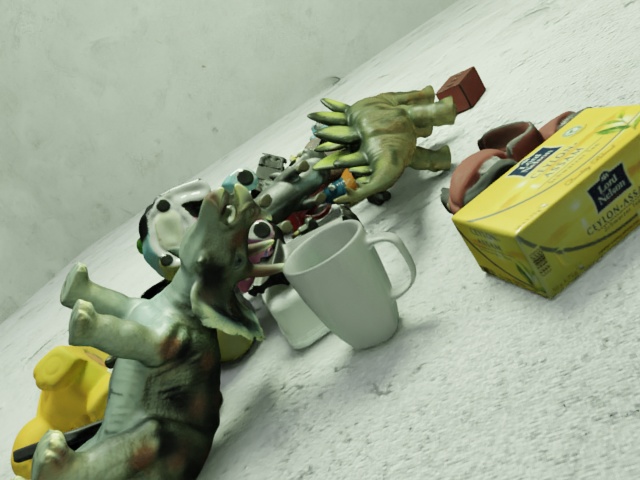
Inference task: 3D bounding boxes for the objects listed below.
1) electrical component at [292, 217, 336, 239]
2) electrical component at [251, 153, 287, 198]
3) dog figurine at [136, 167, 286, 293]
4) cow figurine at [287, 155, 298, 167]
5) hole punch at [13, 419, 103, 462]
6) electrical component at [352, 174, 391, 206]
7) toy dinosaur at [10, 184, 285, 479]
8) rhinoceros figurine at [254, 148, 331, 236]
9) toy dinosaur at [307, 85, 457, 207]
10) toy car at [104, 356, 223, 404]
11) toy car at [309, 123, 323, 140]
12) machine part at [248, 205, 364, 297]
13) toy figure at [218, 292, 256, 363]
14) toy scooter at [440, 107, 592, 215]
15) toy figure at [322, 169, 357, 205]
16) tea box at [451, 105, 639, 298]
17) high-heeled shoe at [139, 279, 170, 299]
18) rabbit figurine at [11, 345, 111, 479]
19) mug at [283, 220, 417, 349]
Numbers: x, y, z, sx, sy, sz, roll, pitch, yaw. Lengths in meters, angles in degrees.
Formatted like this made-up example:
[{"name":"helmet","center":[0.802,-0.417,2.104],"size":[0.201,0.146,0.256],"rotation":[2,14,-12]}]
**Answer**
[{"name":"electrical component","center":[-0.001,-0.003,0.773],"size":[0.078,0.045,0.102],"rotation":[-32,18,14]},{"name":"electrical component","center":[-0.110,-0.086,1.058],"size":[0.134,0.058,0.115],"rotation":[112,172,-48]},{"name":"dog figurine","center":[-0.131,0.011,0.705],"size":[0.191,0.108,0.219],"rotation":[-20,-18,-16]},{"name":"cow figurine","center":[-0.032,-0.136,1.080],"size":[0.068,0.098,0.167],"rotation":[-40,18,6]},{"name":"hole punch","center":[-0.233,0.233,0.563],"size":[0.142,0.092,0.115],"rotation":[-29,-10,28]},{"name":"electrical component","center":[0.074,-0.084,0.809],"size":[0.021,0.063,0.094],"rotation":[-38,19,-6]},{"name":"toy dinosaur","center":[-0.147,0.148,0.477],"size":[0.131,0.192,0.404],"rotation":[-4,72,58]},{"name":"rhinoceros figurine","center":[-0.045,-0.076,0.844],"size":[0.190,0.073,0.112],"rotation":[-47,18,-28]},{"name":"toy dinosaur","center":[0.085,-0.141,0.748],"size":[0.199,0.104,0.472],"rotation":[-5,22,3]},{"name":"toy car","center":[-0.185,0.158,0.630],"size":[0.202,0.089,0.053],"rotation":[-14,31,51]},{"name":"toy car","center":[0.047,-0.183,1.076],"size":[0.162,0.109,0.103],"rotation":[3,63,46]},{"name":"machine part","center":[-0.017,0.009,0.583],"size":[0.139,0.039,0.084],"rotation":[-31,13,19]},{"name":"toy figure","center":[-0.159,0.118,0.683],"size":[0.180,0.082,0.089],"rotation":[-16,68,25]},{"name":"toy scooter","center":[0.192,-0.076,0.566],"size":[0.184,0.075,0.135],"rotation":[-37,18,-14]},{"name":"toy figure","center":[0.069,-0.107,0.889],"size":[0.154,0.064,0.058],"rotation":[-42,57,-4]},{"name":"tea box","center":[0.209,-0.038,0.447],"size":[0.169,0.068,0.098],"rotation":[-39,19,-8]},{"name":"high-heeled shoe","center":[-0.169,0.036,0.820],"size":[0.086,0.145,0.248],"rotation":[30,77,26]},{"name":"rabbit figurine","center":[-0.350,0.228,0.723],"size":[0.173,0.122,0.162],"rotation":[-60,21,-13]},{"name":"mug","center":[0.038,0.041,0.494],"size":[0.110,0.107,0.081],"rotation":[-25,22,18]}]
